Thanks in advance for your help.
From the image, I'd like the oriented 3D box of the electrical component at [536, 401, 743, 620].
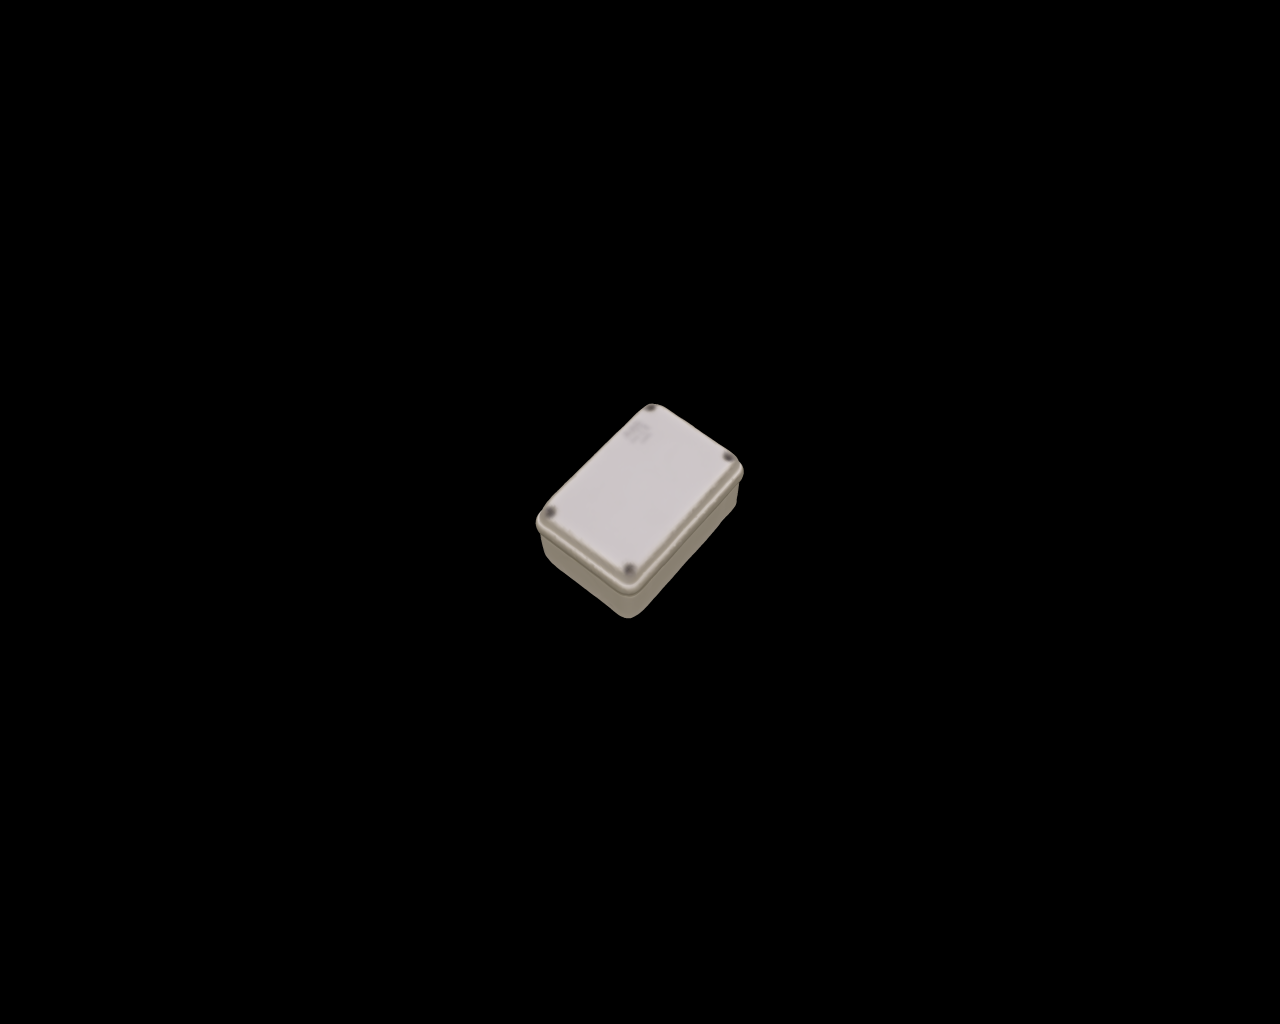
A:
[{"bbox_3d":[0.001,-0.003,0.650,0.078,0.113,0.057,36,-24,18],"label":"electrical component"}]
